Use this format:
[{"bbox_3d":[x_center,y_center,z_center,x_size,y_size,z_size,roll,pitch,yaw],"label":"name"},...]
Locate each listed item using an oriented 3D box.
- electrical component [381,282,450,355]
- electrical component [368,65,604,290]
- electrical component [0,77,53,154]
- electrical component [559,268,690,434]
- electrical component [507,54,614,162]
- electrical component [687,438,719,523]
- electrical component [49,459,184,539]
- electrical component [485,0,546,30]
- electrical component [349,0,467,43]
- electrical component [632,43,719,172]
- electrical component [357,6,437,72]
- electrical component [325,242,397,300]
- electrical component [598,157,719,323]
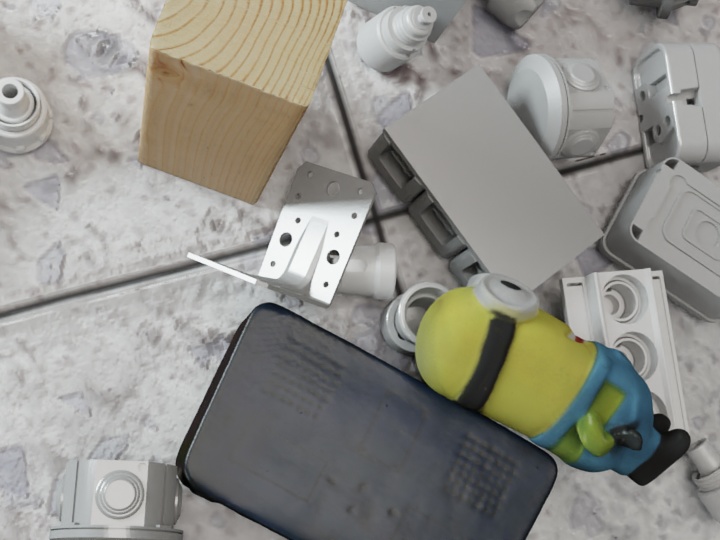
[{"bbox_3d":[0.041,0.035,0.745,0.045,0.055,0.045,3,78,-13],"label":"electrical component"},{"bbox_3d":[0.087,-0.055,0.771,0.089,0.062,0.150,-36,89,-18],"label":"electrical component"},{"bbox_3d":[-0.227,-0.106,0.704,0.048,0.062,0.048,3,78,-13],"label":"electrical component"},{"bbox_3d":[0.183,0.065,0.770,0.079,0.063,0.121,-4,80,-15],"label":"electrical component"},{"bbox_3d":[0.145,-0.118,0.790,0.051,0.080,0.080,-6,80,-20],"label":"electrical component"},{"bbox_3d":[0.264,0.152,0.783,0.043,0.043,0.062,-36,88,-18],"label":"electrical component"},{"bbox_3d":[-0.149,0.147,0.665,0.080,0.080,0.051,5,72,-13],"label":"electrical component"},{"bbox_3d":[0.110,-0.216,0.819,0.062,0.043,0.043,41,73,-1],"label":"electrical component"},{"bbox_3d":[-0.004,-0.248,0.765,0.186,0.105,0.060,24,74,-8],"label":"electrical component"},{"bbox_3d":[0.254,-0.125,0.830,0.059,0.054,0.095,-3,80,-14],"label":"electrical component"},{"bbox_3d":[0.029,-0.171,0.776,0.040,0.078,0.040,5,80,-28],"label":"electrical component"},{"bbox_3d":[0.000,0.000,0.751,0.046,0.040,0.040,3,78,-7],"label":"electrical component"},{"bbox_3d":[0.246,-0.021,0.806,0.113,0.057,0.078,33,73,-6],"label":"electrical component"}]
